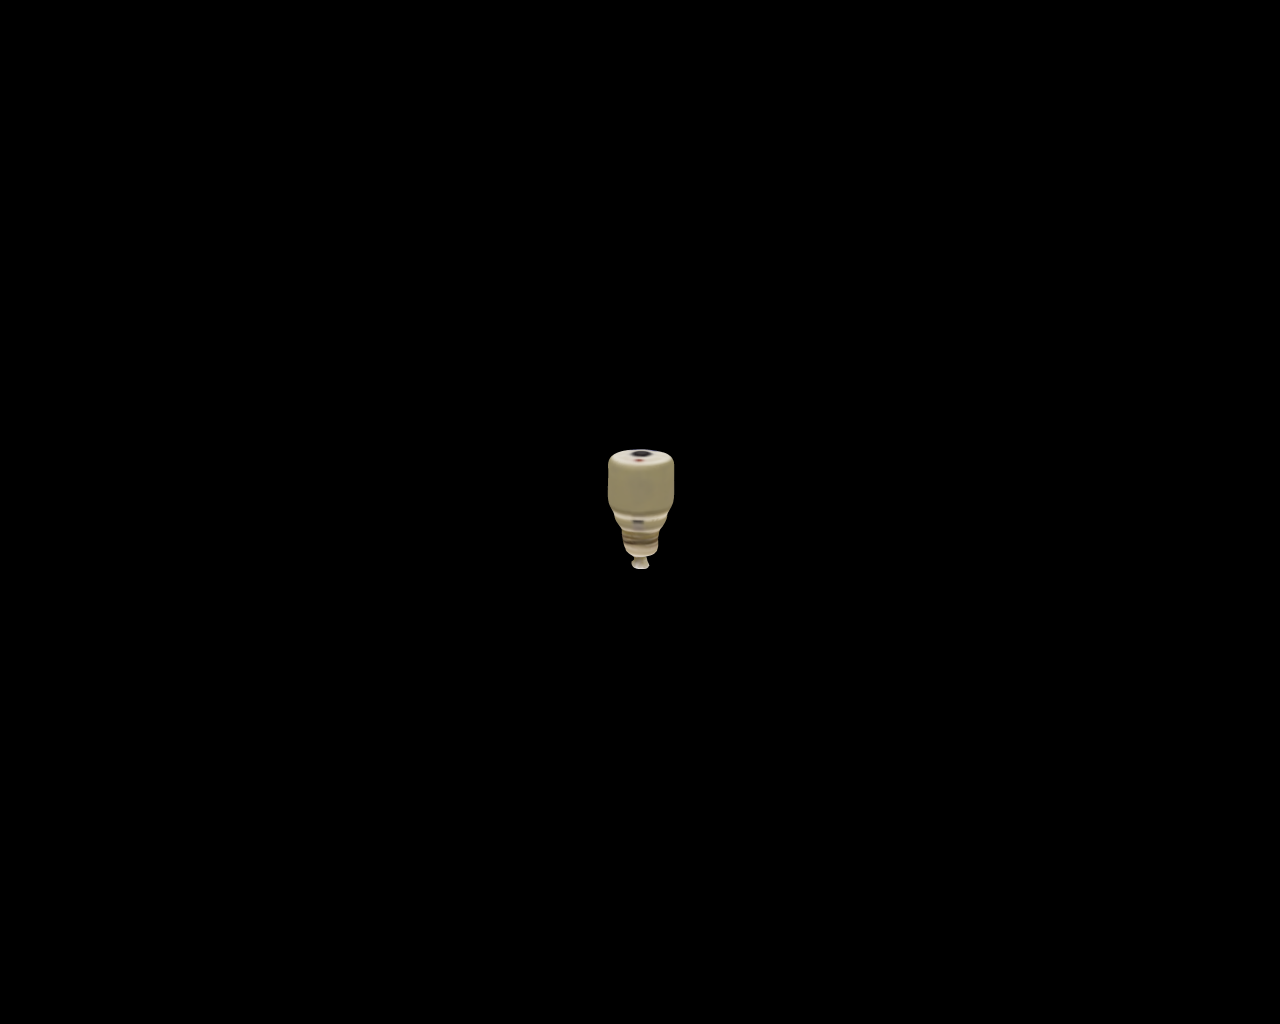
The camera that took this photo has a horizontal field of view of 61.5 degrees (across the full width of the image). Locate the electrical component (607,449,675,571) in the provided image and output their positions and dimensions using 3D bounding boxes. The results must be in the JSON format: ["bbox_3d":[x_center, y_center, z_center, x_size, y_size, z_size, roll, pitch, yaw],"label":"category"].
[{"bbox_3d":[0.001,-0.003,0.650,0.040,0.078,0.040,0,18,0],"label":"electrical component"}]
